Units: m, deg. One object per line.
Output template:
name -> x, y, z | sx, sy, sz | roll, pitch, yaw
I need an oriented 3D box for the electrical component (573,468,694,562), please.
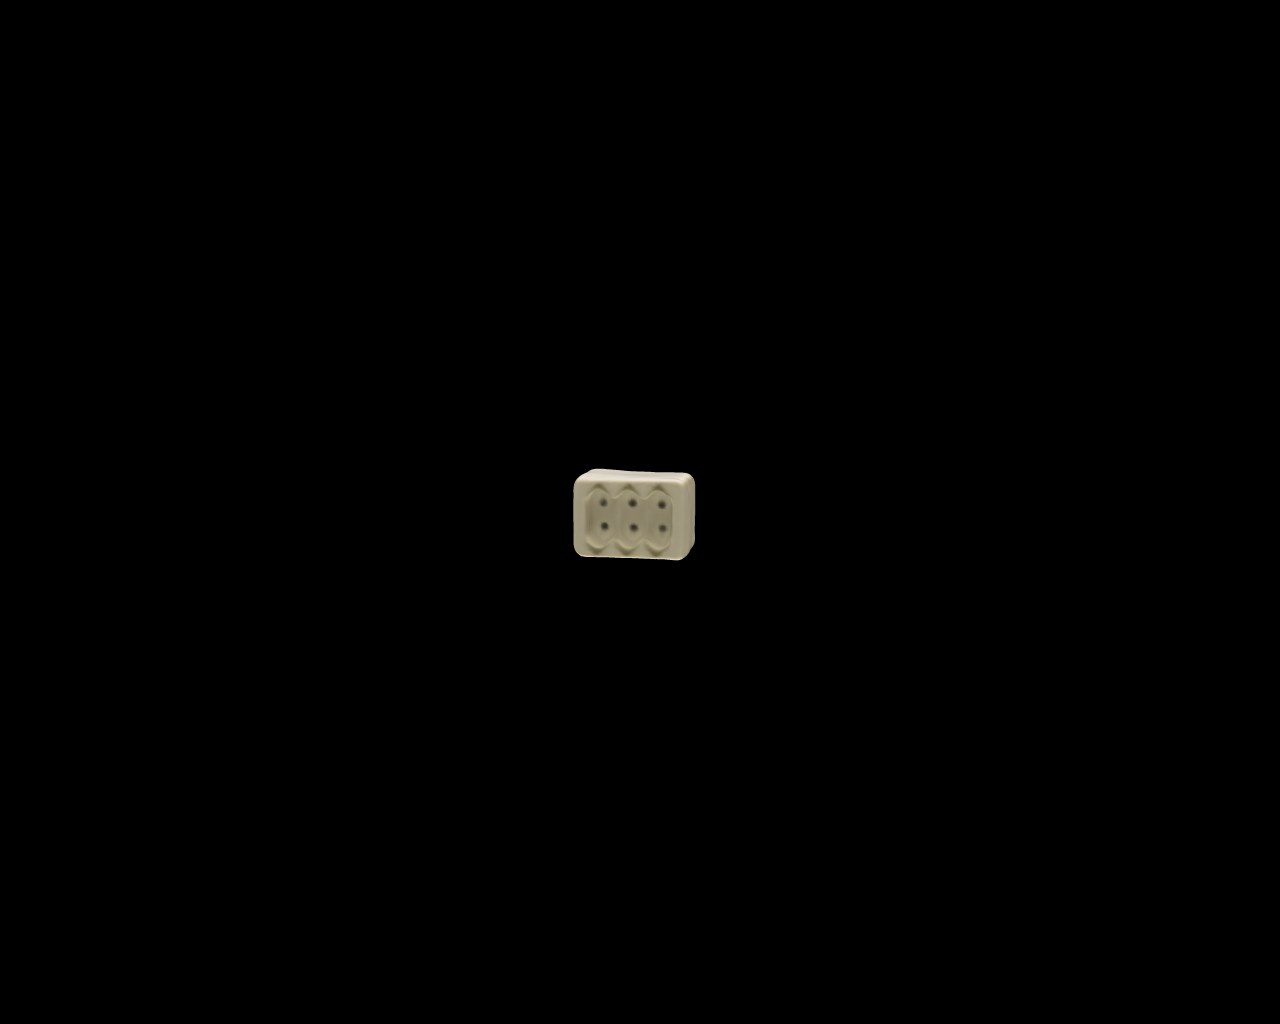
electrical component -> 0.001, -0.003, 0.650 | 0.066, 0.047, 0.077 | 2, 12, 12
